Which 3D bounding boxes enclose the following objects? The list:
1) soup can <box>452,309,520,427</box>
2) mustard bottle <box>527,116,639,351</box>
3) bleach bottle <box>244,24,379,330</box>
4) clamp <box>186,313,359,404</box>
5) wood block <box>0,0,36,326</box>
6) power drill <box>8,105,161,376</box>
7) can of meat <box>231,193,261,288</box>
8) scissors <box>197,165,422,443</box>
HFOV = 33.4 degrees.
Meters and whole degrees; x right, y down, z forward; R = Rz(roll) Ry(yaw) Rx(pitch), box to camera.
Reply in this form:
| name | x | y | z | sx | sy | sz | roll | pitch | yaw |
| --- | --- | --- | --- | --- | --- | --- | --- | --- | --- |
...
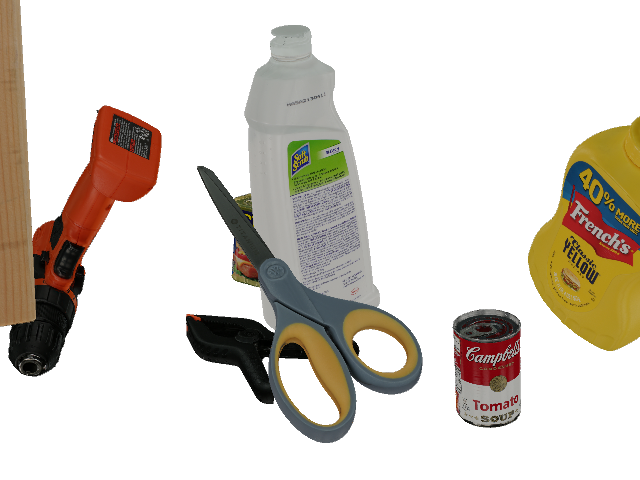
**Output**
| name | x | y | z | sx | sy | sz | roll | pitch | yaw |
| --- | --- | --- | --- | --- | --- | --- | --- | --- | --- |
| soup can | 0.170 | 0.131 | 1.090 | 0.068 | 0.102 | 0.068 | -4 | 22 | 2 |
| mustard bottle | 0.194 | -0.015 | 0.681 | 0.058 | 0.096 | 0.192 | -23 | -31 | -22 |
| bleach bottle | -0.008 | -0.048 | 0.853 | 0.102 | 0.251 | 0.068 | -24 | 33 | -33 |
| clamp | -0.083 | 0.127 | 1.228 | 0.210 | 0.036 | 0.164 | 13 | 21 | 29 |
| wood block | -0.219 | -0.057 | 0.606 | 0.090 | 0.206 | 0.090 | -8 | 26 | -25 |
| power drill | -0.197 | -0.003 | 0.867 | 0.057 | 0.188 | 0.184 | 25 | 28 | -23 |
| can of meat | -0.041 | 0.004 | 1.081 | 0.102 | 0.084 | 0.057 | 14 | 18 | 27 |
| scissors | -0.006 | 0.024 | 0.627 | 0.096 | 0.202 | 0.016 | -9 | -36 | -13 |
